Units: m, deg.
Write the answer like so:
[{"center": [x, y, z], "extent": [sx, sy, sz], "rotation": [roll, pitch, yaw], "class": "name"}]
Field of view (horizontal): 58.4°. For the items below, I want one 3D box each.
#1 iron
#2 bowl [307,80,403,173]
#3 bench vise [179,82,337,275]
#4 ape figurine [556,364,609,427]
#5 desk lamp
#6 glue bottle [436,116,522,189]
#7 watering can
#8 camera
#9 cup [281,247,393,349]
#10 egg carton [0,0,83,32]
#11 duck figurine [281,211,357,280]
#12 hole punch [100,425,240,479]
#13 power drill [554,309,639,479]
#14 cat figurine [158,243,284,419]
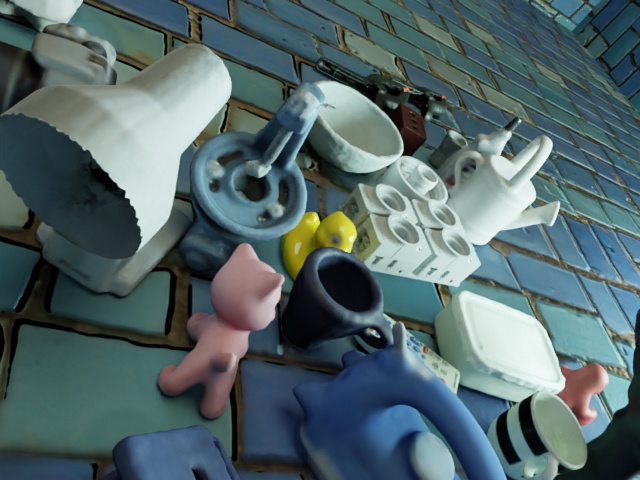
[{"center": [0.099, 0.197, 0.494], "extent": [0.258, 0.141, 0.119], "rotation": [51, 38, 14], "class": "iron"}, {"center": [0.037, -0.156, 0.854], "extent": [0.168, 0.074, 0.167], "rotation": [24, 40, -21], "class": "bowl"}, {"center": [-0.061, -0.092, 0.583], "extent": [0.122, 0.219, 0.207], "rotation": [22, 40, -23], "class": "bench vise"}, {"center": [0.334, 0.194, 0.744], "extent": [0.076, 0.092, 0.077], "rotation": [18, 42, -27], "class": "ape figurine"}, {"center": [-0.158, -0.052, 0.462], "extent": [0.118, 0.213, 0.203], "rotation": [37, 37, -5], "class": "desk lamp"}, {"center": [0.275, -0.144, 0.969], "extent": [0.078, 0.173, 0.037], "rotation": [25, 39, -19], "class": "glue bottle"}, {"center": [0.301, -0.085, 0.914], "extent": [0.173, 0.193, 0.101], "rotation": [26, 39, -19], "class": "watering can"}, {"center": [-0.279, -0.166, 0.566], "extent": [0.137, 0.100, 0.143], "rotation": [16, 43, -30], "class": "camera"}, {"center": [0.013, 0.077, 0.579], "extent": [0.117, 0.094, 0.092], "rotation": [46, 37, 7], "class": "cup"}, {"center": [-0.357, -0.311, 0.671], "extent": [0.151, 0.069, 0.107], "rotation": [23, 40, -22], "class": "egg carton"}, {"center": [0.006, 0.002, 0.657], "extent": [0.078, 0.086, 0.104], "rotation": [7, 48, -36], "class": "duck figurine"}, {"center": [-0.092, 0.179, 0.386], "extent": [0.101, 0.091, 0.108], "rotation": [-8, 58, -45], "class": "hole punch"}, {"center": [0.330, 0.207, 0.630], "extent": [0.076, 0.208, 0.229], "rotation": [24, 40, -21], "class": "power drill"}, {"center": [-0.073, 0.069, 0.493], "extent": [0.067, 0.117, 0.128], "rotation": [30, 38, -14], "class": "cat figurine"}]
